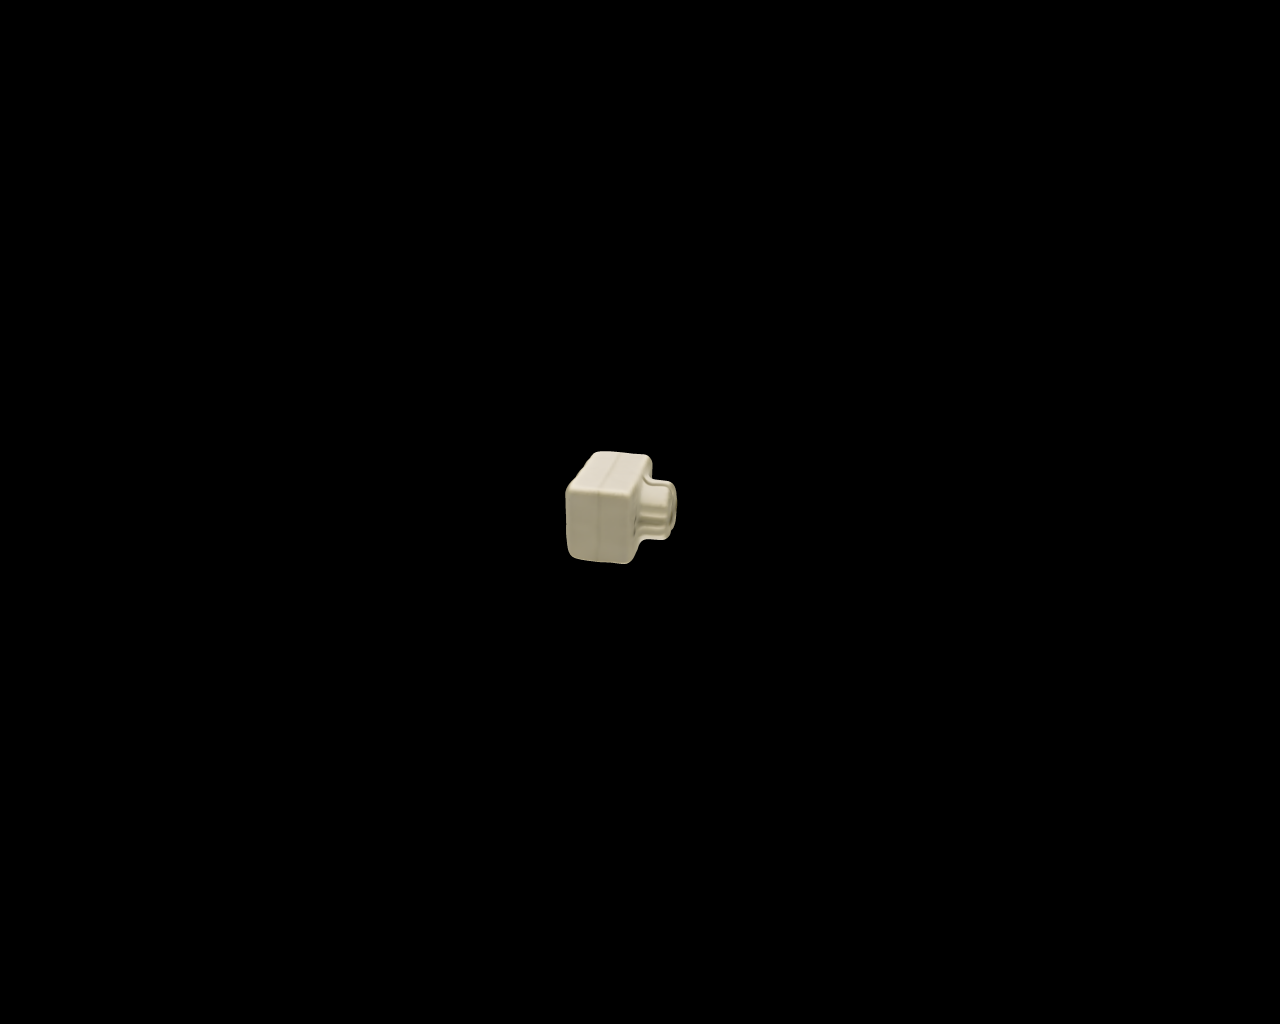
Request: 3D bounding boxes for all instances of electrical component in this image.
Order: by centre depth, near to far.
[{"bbox_3d":[0.001,-0.003,0.650,0.077,0.047,0.066,5,25,10],"label":"electrical component"}]
